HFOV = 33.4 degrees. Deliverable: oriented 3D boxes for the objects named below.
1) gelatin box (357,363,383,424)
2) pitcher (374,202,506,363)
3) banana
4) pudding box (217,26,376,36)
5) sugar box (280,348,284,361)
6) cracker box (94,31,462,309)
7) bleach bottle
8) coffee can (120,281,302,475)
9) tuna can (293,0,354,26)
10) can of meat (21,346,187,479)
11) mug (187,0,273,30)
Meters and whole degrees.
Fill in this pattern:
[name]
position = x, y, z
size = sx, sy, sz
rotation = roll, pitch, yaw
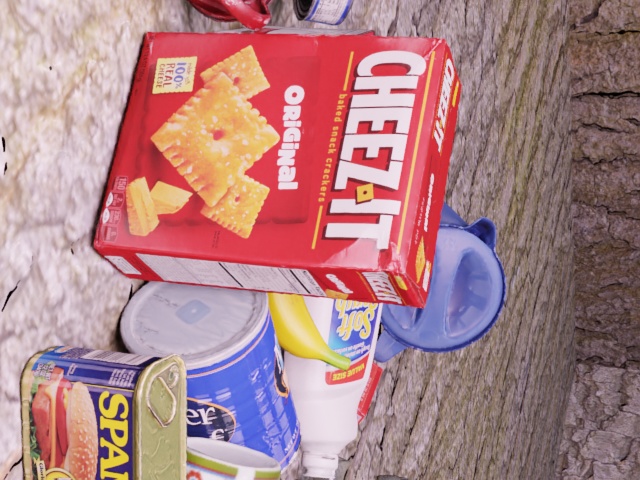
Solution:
[gelatin box]
position = 0.025, 0.173, 1.105
size = 0.089, 0.030, 0.073
rotation = -55, -177, 40
[pitcher]
position = 0.107, 0.029, 1.159
size = 0.243, 0.149, 0.145
rotation = -95, 177, -76
[banana]
position = -0.023, 0.007, 0.826
size = 0.037, 0.069, 0.198
rotation = 164, -81, -74
[pudding box]
position = -0.021, -0.148, 0.849
size = 0.090, 0.114, 0.039
rotation = -34, 129, -64
[sugar box]
position = -0.061, 0.068, 0.884
size = 0.093, 0.048, 0.176
rotation = -40, 128, -64
[cracker box]
position = -0.027, -0.051, 0.701
size = 0.072, 0.214, 0.164
rotation = 52, 46, -63
[bleach bottle]
position = 0.014, 0.076, 0.916
size = 0.102, 0.068, 0.251
rotation = 17, 73, -49
[coffee can]
position = -0.075, 0.101, 0.766
size = 0.102, 0.103, 0.140
rotation = -64, 151, -45
[tuna can]
position = 0.006, -0.217, 0.858
size = 0.086, 0.033, 0.086
rotation = -174, -90, -73
[can of meat]
position = -0.130, 0.116, 0.644
size = 0.057, 0.084, 0.102
rotation = -21, 114, -68
[mug]
position = -0.072, -0.191, 0.718
size = 0.117, 0.093, 0.081
rotation = 62, 21, 13
